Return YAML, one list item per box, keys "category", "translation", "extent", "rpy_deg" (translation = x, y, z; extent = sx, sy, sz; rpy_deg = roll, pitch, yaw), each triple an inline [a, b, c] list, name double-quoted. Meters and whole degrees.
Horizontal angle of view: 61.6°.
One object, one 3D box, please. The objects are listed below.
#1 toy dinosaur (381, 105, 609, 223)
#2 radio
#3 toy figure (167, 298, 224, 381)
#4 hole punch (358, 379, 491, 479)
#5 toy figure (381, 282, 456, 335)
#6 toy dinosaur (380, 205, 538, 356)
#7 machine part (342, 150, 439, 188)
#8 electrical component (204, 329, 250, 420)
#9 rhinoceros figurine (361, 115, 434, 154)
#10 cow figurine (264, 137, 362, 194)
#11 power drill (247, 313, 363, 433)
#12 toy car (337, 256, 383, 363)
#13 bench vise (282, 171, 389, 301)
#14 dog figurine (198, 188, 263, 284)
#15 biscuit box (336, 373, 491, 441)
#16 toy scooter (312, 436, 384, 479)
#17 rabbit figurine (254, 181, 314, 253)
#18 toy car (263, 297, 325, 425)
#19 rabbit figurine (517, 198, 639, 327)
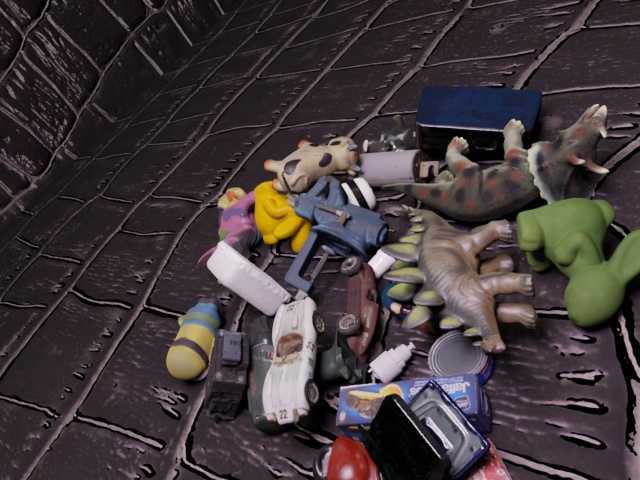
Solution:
- category: "toy dinosaur"
  translation: [0.295, -0.093, 0.928]
  extent: [0.405, 0.131, 0.192]
  rpy_deg: [-22, 37, 27]
- category: "radio"
  translation: [0.305, -0.232, 1.050]
  extent: [0.230, 0.073, 0.131]
  rpy_deg: [8, 53, 21]
- category: "toy figure"
  translation: [-0.245, 0.191, 1.054]
  extent: [0.082, 0.089, 0.180]
  rpy_deg: [-22, 39, 31]
- category: "hole punch"
  translation: [0.123, 0.243, 0.641]
  extent: [0.092, 0.115, 0.142]
  rpy_deg: [-10, 44, -39]
- category: "toy figure"
  translation: [0.163, 0.110, 0.843]
  extent: [0.064, 0.057, 0.155]
  rpy_deg: [-43, 37, -18]
- category: "toy dinosaur"
  translation: [0.194, 0.034, 0.813]
  extent: [0.199, 0.104, 0.471]
  rpy_deg: [-8, 23, 8]
- category: "machine part"
  translation: [0.142, -0.149, 1.137]
  extent: [0.243, 0.079, 0.079]
  rpy_deg: [2, 50, 42]
- category: "electrical component"
  translation: [-0.159, 0.220, 0.917]
  extent: [0.115, 0.058, 0.134]
  rpy_deg: [-102, 26, -52]
- category: "rhinoceros figurine"
  translation: [0.183, -0.215, 1.193]
  extent: [0.191, 0.073, 0.112]
  rpy_deg: [-3, 57, 35]
- category: "cow figurine"
  translation: [-0.001, -0.159, 1.110]
  extent: [0.195, 0.085, 0.127]
  rpy_deg: [-33, 39, -28]
- category: "power drill"
  translation: [-0.036, 0.191, 0.894]
  extent: [0.207, 0.085, 0.232]
  rpy_deg: [-18, 40, 17]
- category: "toy car"
  translation: [0.072, 0.110, 0.878]
  extent: [0.053, 0.089, 0.202]
  rpy_deg: [-23, 31, 20]
- category: "bench vise"
  translation: [0.000, 0.001, 1.003]
  extent: [0.224, 0.128, 0.240]
  rpy_deg: [26, 77, 17]
- category: "dog figurine"
  translation: [-0.204, -0.010, 1.239]
  extent: [0.192, 0.108, 0.219]
  rpy_deg: [11, 59, 44]
- category: "biscuit box"
  translation: [0.125, 0.230, 0.733]
  extent: [0.203, 0.062, 0.059]
  rpy_deg: [-15, 41, 26]
- category: "toy scooter"
  translation: [0.056, 0.331, 0.664]
  extent: [0.135, 0.075, 0.184]
  rpy_deg: [-18, 42, 24]
- category: "rabbit figurine"
  translation: [-0.059, -0.061, 1.154]
  extent: [0.173, 0.121, 0.162]
  rpy_deg: [-17, 49, 35]
- category: "toy car"
  translation: [-0.040, 0.178, 0.810]
  extent: [0.074, 0.056, 0.202]
  rpy_deg: [-19, 43, 26]
- category: "rabbit figurine"
  translation: [0.370, 0.037, 0.741]
  extent: [0.159, 0.121, 0.170]
  rpy_deg: [-15, 58, 15]
